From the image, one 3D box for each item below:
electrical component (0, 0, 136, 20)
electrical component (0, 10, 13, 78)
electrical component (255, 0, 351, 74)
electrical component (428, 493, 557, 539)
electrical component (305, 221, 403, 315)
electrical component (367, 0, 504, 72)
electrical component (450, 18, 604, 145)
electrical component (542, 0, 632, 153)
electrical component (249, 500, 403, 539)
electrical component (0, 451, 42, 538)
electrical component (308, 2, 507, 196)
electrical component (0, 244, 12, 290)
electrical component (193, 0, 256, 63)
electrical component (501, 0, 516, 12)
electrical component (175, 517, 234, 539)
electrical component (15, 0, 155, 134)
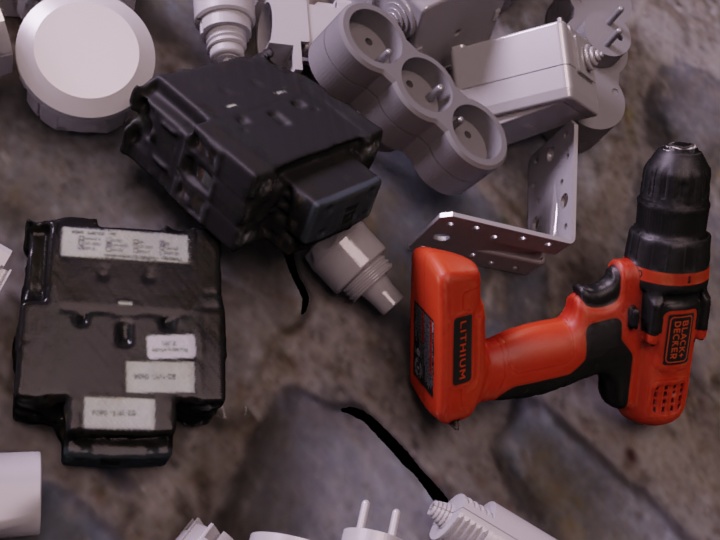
[{"bbox_3d":[-0.188,-0.187,0.677,0.089,0.050,0.055,0,69,-19],"label":"electrical component"},{"bbox_3d":[-0.260,-0.176,0.626,0.062,0.089,0.150,-21,77,-24],"label":"electrical component"},{"bbox_3d":[-0.037,-0.157,0.721,0.064,0.042,0.081,2,69,-21],"label":"electrical component"},{"bbox_3d":[0.076,0.160,0.631,0.081,0.043,0.043,32,63,-4],"label":"electrical component"},{"bbox_3d":[0.000,0.000,0.669,0.062,0.043,0.043,47,63,2],"label":"electrical component"},{"bbox_3d":[0.051,-0.174,0.726,0.100,0.099,0.048,-31,69,-26],"label":"electrical component"},{"bbox_3d":[0.117,-0.123,0.719,0.062,0.096,0.061,9,73,-60],"label":"electrical component"},{"bbox_3d":[0.169,-0.160,0.771,0.052,0.073,0.138,15,65,-12],"label":"electrical component"},{"bbox_3d":[0.005,0.166,0.600,0.138,0.052,0.073,19,64,-11],"label":"electrical component"},{"bbox_3d":[-0.203,0.133,0.548,0.077,0.044,0.079,1,69,-18],"label":"electrical component"},{"bbox_3d":[0.022,-0.100,0.692,0.138,0.074,0.052,41,49,-11],"label":"electrical component"},{"bbox_3d":[-0.239,0.029,0.563,0.063,0.079,0.121,33,61,-21],"label":"electrical component"},{"bbox_3d":[-0.089,-0.163,0.706,0.040,0.040,0.078,1,69,-18],"label":"electrical component"},{"bbox_3d":[0.096,-0.247,0.789,0.096,0.061,0.062,45,63,3],"label":"electrical component"},{"bbox_3d":[-0.091,0.162,0.578,0.040,0.040,0.046,38,58,-1],"label":"electrical component"},{"bbox_3d":[-0.167,-0.124,0.653,0.080,0.051,0.080,4,77,-17],"label":"electrical component"}]
